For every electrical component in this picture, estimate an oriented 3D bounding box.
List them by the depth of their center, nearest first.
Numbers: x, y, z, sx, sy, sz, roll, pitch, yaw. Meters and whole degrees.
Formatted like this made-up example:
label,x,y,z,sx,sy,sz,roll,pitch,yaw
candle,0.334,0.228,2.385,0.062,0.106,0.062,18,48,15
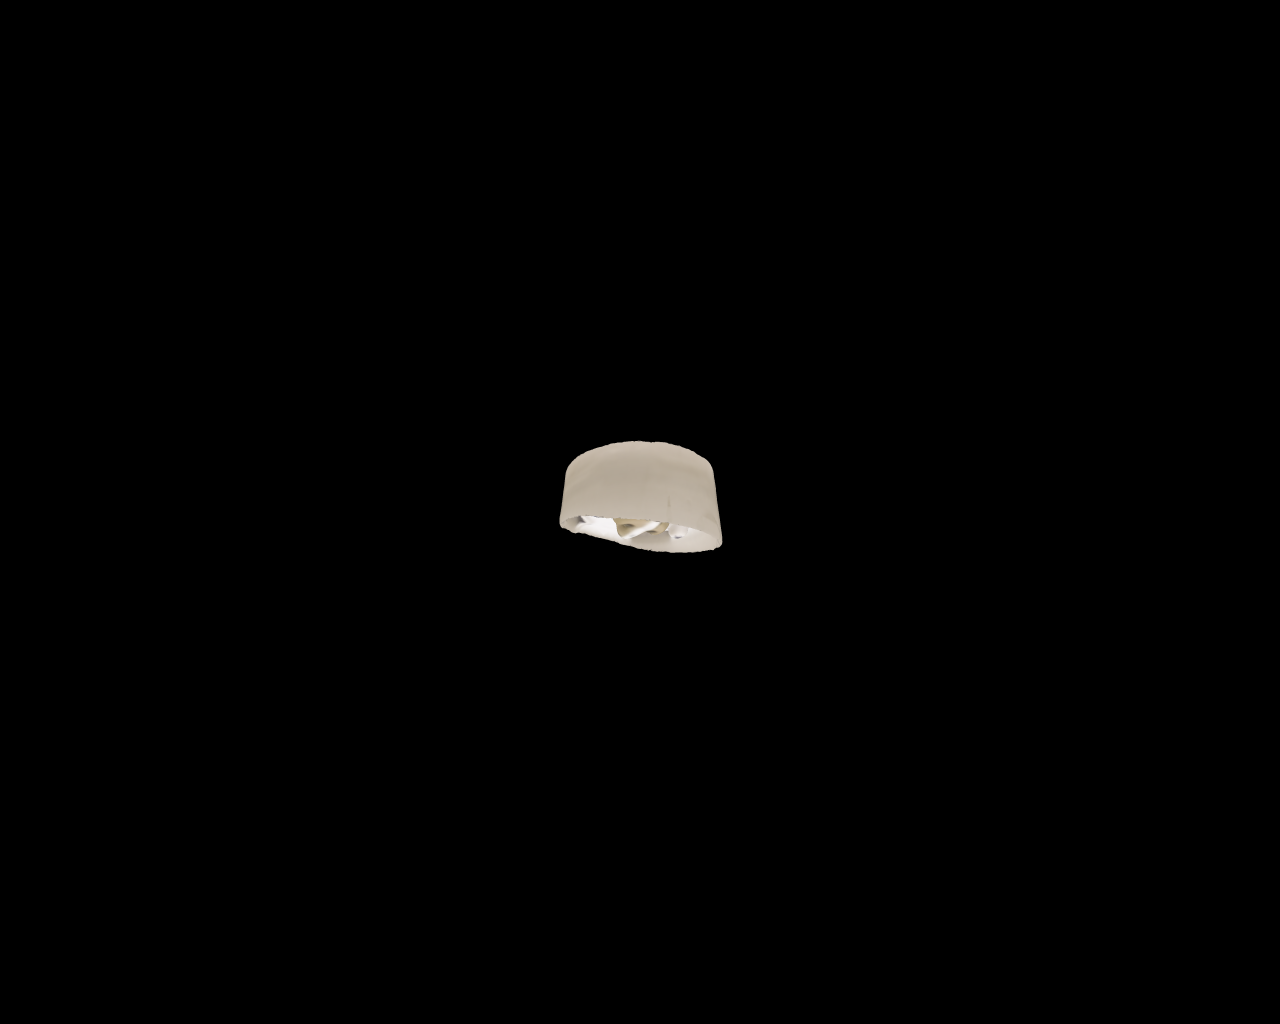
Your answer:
label,x,y,z,sx,sy,sz,roll,pitch,yaw
electrical component,0.001,-0.003,0.650,0.099,0.064,0.099,0,-22,0
